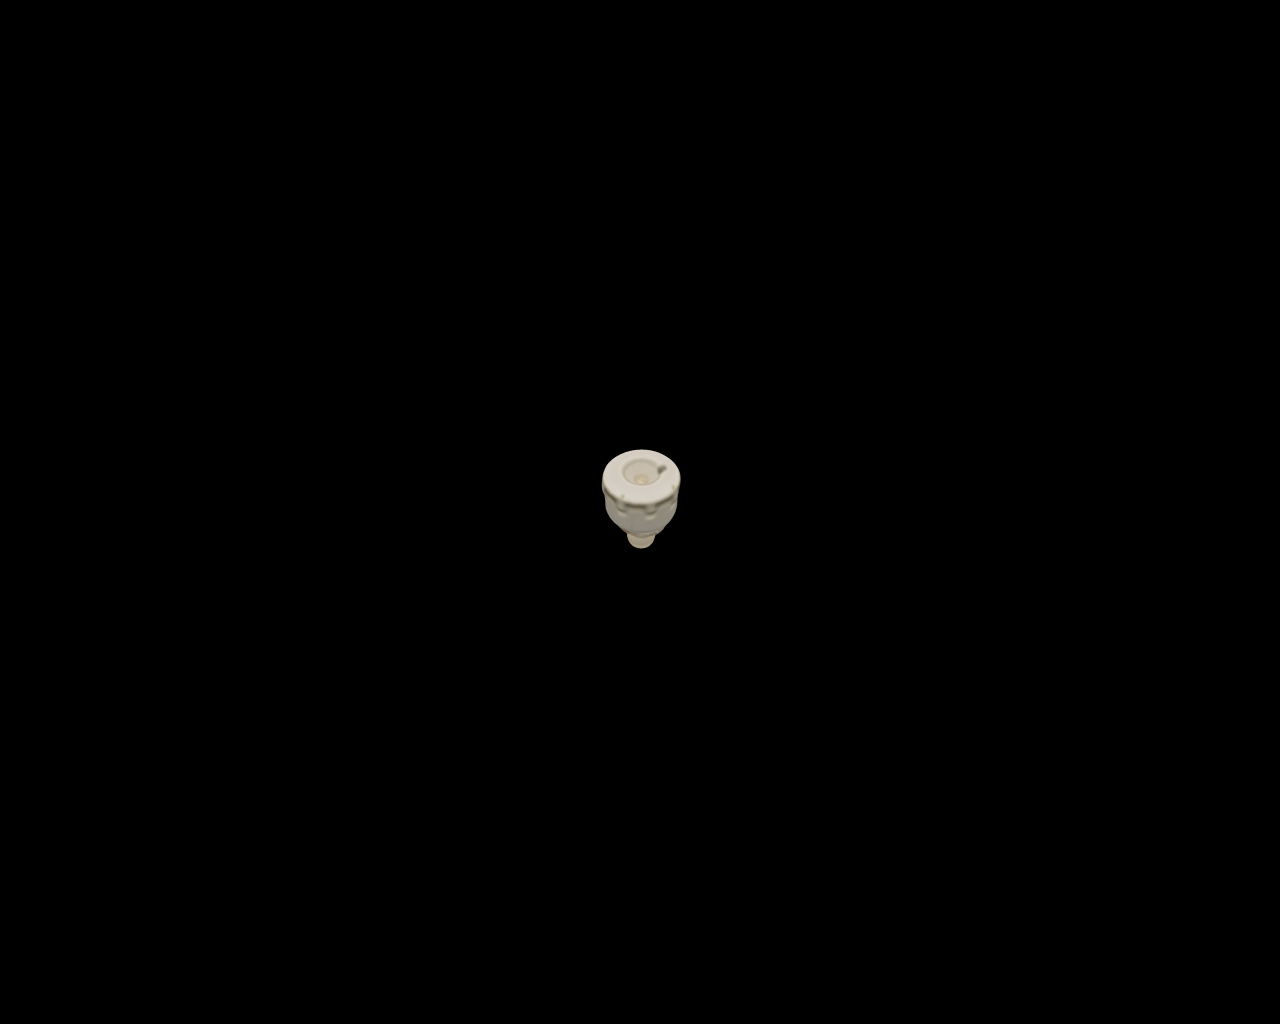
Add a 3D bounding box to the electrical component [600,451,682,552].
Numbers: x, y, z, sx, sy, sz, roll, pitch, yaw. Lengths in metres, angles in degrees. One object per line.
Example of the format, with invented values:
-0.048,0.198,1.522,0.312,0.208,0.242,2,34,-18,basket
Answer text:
0.001,-0.003,0.650,0.048,0.048,0.062,0,-45,0,electrical component
